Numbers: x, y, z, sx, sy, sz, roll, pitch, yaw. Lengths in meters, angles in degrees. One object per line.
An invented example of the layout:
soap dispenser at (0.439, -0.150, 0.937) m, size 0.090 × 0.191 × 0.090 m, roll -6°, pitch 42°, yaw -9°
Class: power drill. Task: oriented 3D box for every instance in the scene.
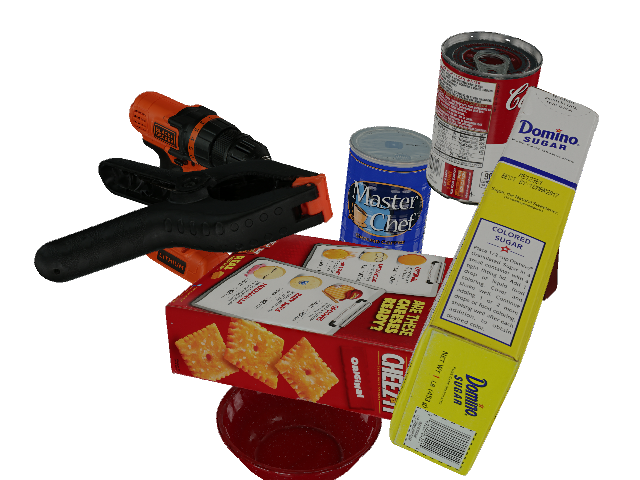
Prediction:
power drill at (-0.125, -0.048, 1.110) m, size 0.185 × 0.188 × 0.057 m, roll 29°, pitch 37°, yaw 34°

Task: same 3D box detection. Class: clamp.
clamp at (-0.082, -0.014, 0.630) m, size 0.172 × 0.039 × 0.120 m, roll -1°, pitch 39°, yaw 24°

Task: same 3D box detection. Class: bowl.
bowl at (-0.021, 0.192, 1.053) m, size 0.162 × 0.055 × 0.162 m, roll 0°, pitch 32°, yaw 0°

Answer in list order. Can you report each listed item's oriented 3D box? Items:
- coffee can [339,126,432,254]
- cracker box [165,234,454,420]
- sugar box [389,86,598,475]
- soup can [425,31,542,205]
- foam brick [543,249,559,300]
coffee can at (0.078, -0.051, 1.262) m, size 0.103 × 0.140 × 0.103 m, roll 4°, pitch 28°, yaw -3°
cracker box at (0.009, 0.064, 0.862) m, size 0.214 × 0.072 × 0.164 m, roll 9°, pitch 26°, yaw 23°
sugar box at (0.086, 0.014, 0.513) m, size 0.048 × 0.093 × 0.176 m, roll 23°, pitch 49°, yaw 10°
soup can at (0.111, -0.083, 0.739) m, size 0.068 × 0.102 × 0.068 m, roll 3°, pitch 34°, yaw -2°
foam brick at (0.181, 0.008, 0.941) m, size 0.053 × 0.078 × 0.051 m, roll 7°, pitch 16°, yaw 23°
